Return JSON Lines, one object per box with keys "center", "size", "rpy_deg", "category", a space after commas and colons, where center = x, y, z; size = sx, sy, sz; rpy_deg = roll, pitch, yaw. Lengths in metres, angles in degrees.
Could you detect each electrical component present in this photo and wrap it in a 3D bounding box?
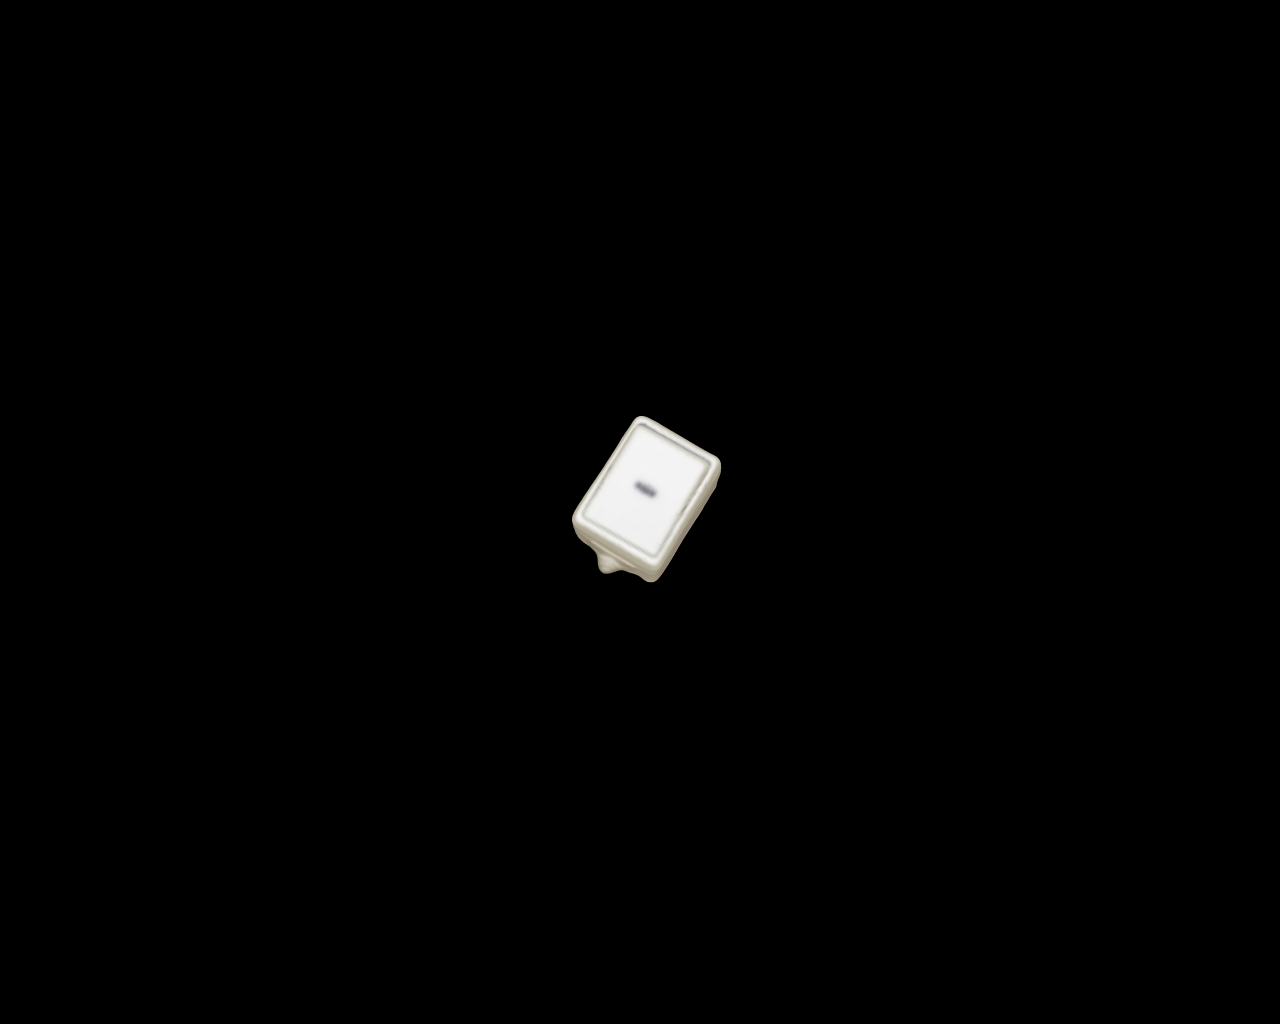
{"center": [0.001, -0.003, 0.650], "size": [0.062, 0.096, 0.061], "rpy_deg": [31, -11, 7], "category": "electrical component"}
